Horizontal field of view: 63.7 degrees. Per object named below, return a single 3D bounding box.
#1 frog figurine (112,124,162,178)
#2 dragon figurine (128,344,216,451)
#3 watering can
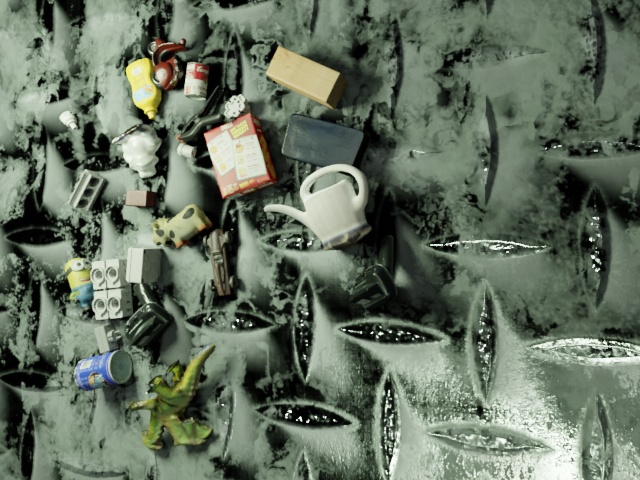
[{"bbox_3d":[-0.565,-0.287,1.651,0.137,0.125,0.157,-29,116,7],"label":"frog figurine"},{"bbox_3d":[-0.413,0.507,1.562,0.407,0.123,0.242,-35,95,15],"label":"dragon figurine"},{"bbox_3d":[0.004,-0.073,1.443,0.344,0.105,0.225,-25,87,34],"label":"watering can"}]
